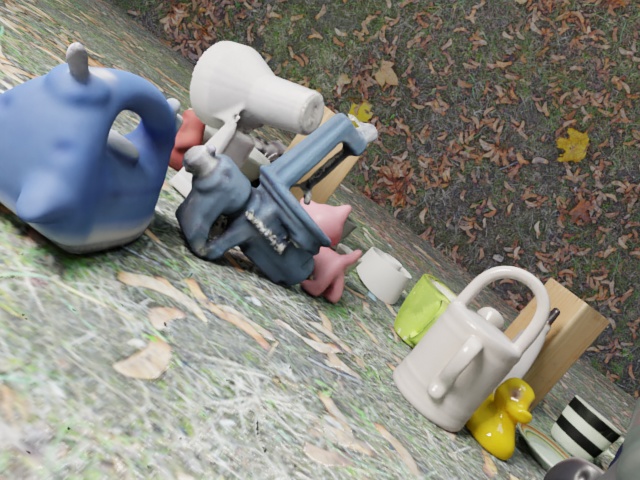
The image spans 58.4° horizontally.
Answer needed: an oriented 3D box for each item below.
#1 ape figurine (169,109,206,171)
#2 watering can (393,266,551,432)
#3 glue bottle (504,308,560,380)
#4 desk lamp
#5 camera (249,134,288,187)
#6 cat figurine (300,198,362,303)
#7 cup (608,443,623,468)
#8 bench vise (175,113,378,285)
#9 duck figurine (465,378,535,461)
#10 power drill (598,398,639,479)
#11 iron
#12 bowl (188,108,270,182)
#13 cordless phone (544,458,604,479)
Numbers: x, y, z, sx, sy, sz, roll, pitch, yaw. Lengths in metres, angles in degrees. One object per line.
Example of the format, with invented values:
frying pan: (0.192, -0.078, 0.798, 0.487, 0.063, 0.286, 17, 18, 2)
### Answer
ape figurine: (-0.201, -0.153, 0.846, 0.076, 0.092, 0.078, 35, 11, -9)
watering can: (0.181, 0.114, 0.666, 0.101, 0.194, 0.173, 36, 11, -6)
glue bottle: (0.320, 0.175, 0.909, 0.037, 0.173, 0.078, 37, 10, -1)
desk lamp: (-0.103, -0.138, 0.773, 0.202, 0.213, 0.118, 42, 12, 25)
camera: (-0.095, -0.134, 1.086, 0.144, 0.100, 0.136, 28, 14, -39)
cat figurine: (0.007, 0.003, 0.785, 0.067, 0.117, 0.127, 24, 16, -50)
cup: (0.420, 0.336, 0.758, 0.118, 0.095, 0.091, 30, 12, -32)
bench vise: (-0.037, -0.059, 0.628, 0.121, 0.219, 0.208, 43, 12, 31)
duck figurine: (0.225, 0.206, 0.706, 0.078, 0.086, 0.104, 35, 11, -11)
power drill: (0.231, 0.195, 0.442, 0.075, 0.208, 0.230, 42, 12, 25)
iron: (-0.176, -0.082, 0.490, 0.118, 0.141, 0.259, 38, 11, 4)
bowl: (-0.168, -0.144, 0.962, 0.167, 0.074, 0.167, 36, 11, -7)
cordless phone: (0.330, 0.253, 0.578, 0.147, 0.185, 0.094, 40, 11, 14)
